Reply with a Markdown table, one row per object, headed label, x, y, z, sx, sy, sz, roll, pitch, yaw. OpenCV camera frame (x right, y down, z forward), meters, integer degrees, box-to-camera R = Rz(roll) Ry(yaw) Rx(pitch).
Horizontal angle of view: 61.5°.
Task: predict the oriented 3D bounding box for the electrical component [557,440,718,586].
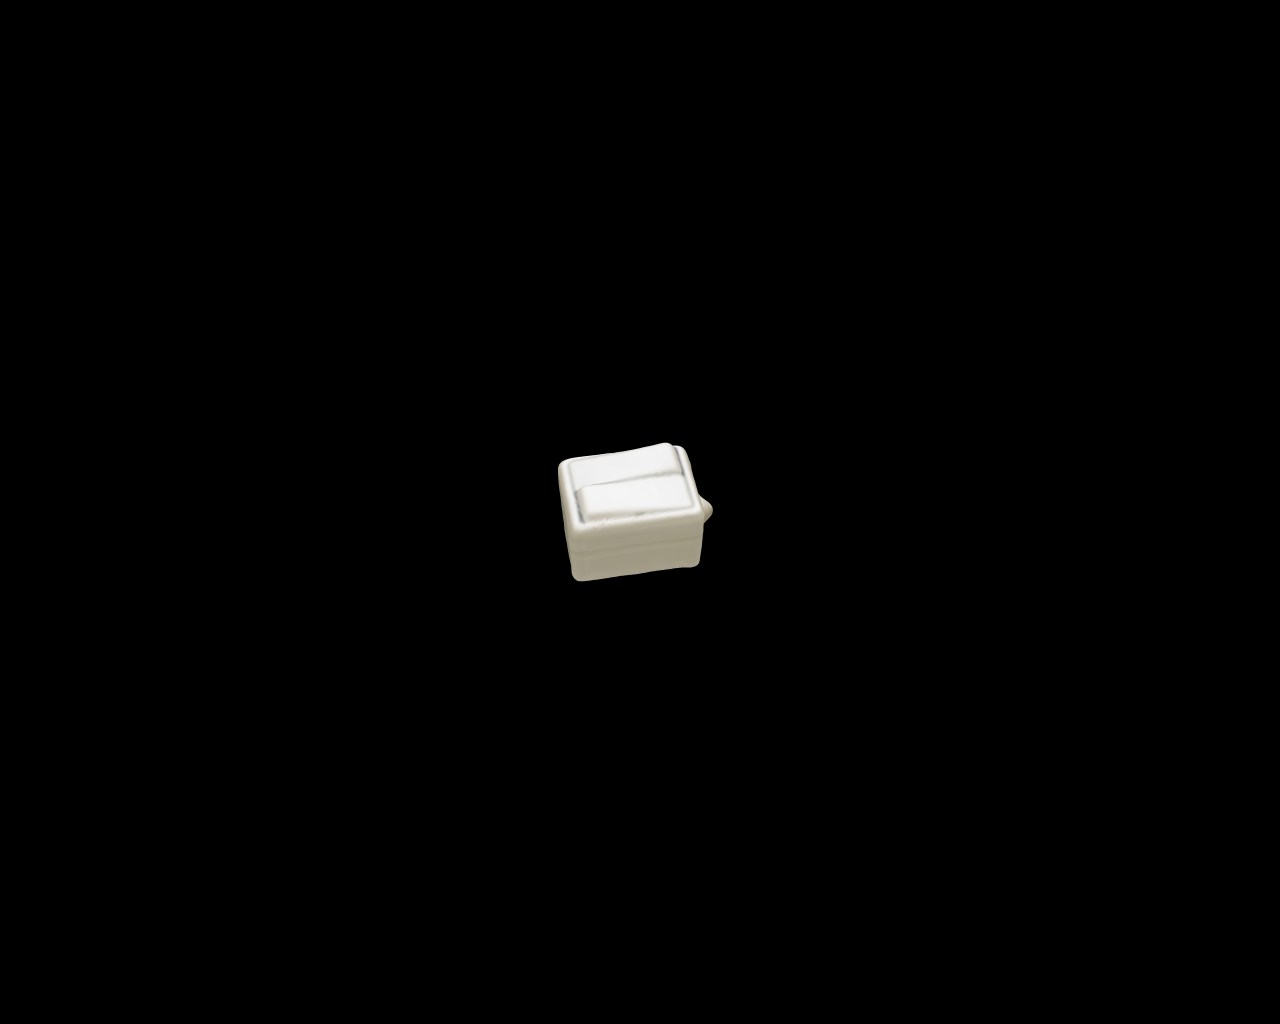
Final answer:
| label | x | y | z | sx | sy | sz | roll | pitch | yaw |
| --- | --- | --- | --- | --- | --- | --- | --- | --- | --- |
| electrical component | 0.001 | -0.003 | 0.650 | 0.096 | 0.062 | 0.061 | -7 | -40 | -6 |
